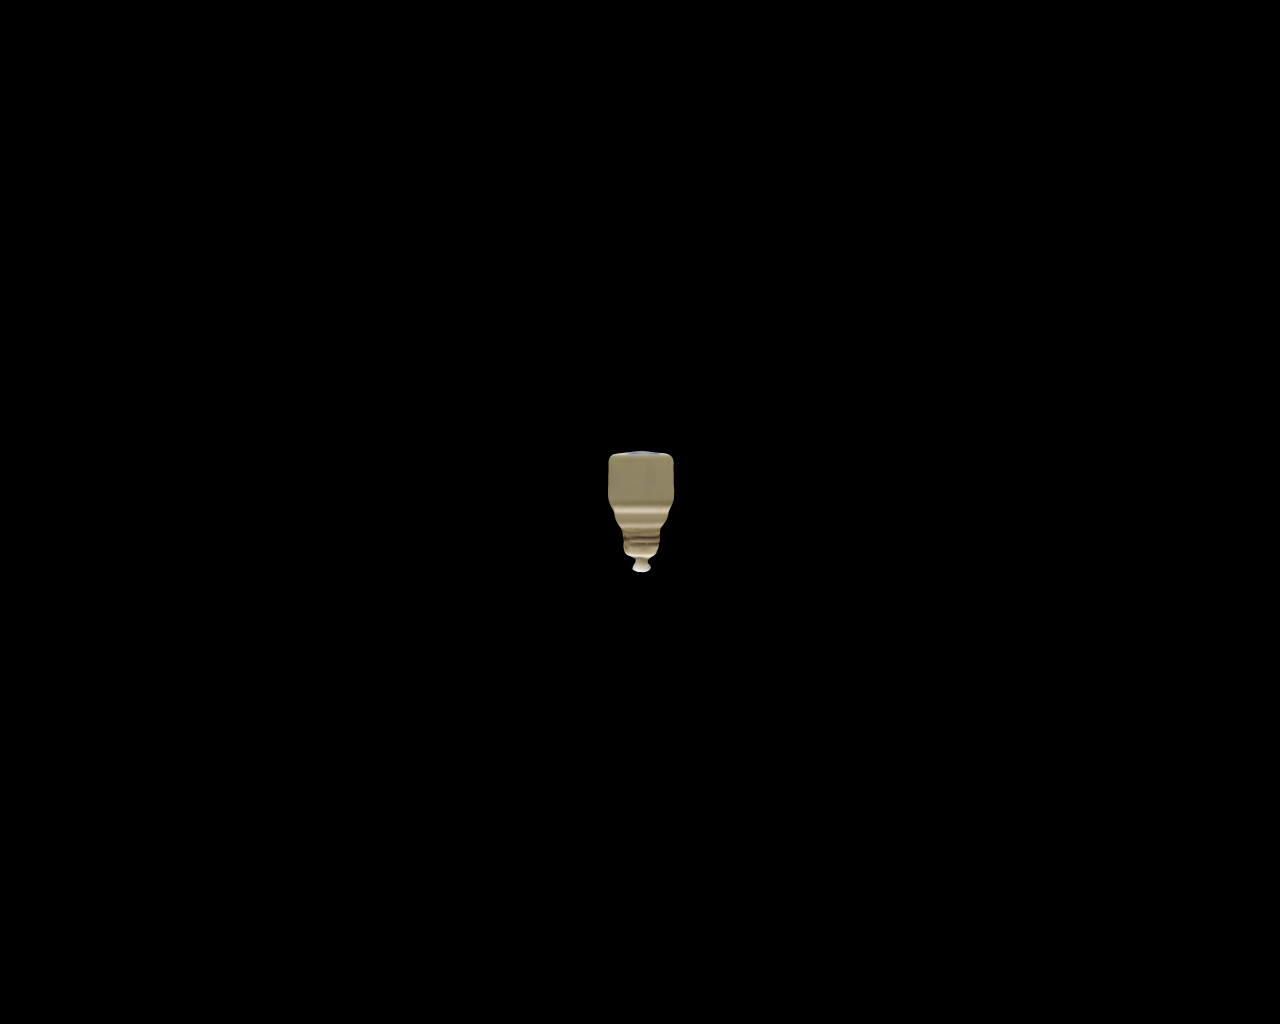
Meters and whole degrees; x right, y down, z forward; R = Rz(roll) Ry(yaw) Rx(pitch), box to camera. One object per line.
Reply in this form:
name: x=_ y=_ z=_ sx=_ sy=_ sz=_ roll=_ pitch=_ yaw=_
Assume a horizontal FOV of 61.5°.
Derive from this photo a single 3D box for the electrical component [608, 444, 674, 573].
electrical component: x=0.001 y=-0.003 z=0.650 sx=0.040 sy=0.078 sz=0.040 roll=0 pitch=0 yaw=0
